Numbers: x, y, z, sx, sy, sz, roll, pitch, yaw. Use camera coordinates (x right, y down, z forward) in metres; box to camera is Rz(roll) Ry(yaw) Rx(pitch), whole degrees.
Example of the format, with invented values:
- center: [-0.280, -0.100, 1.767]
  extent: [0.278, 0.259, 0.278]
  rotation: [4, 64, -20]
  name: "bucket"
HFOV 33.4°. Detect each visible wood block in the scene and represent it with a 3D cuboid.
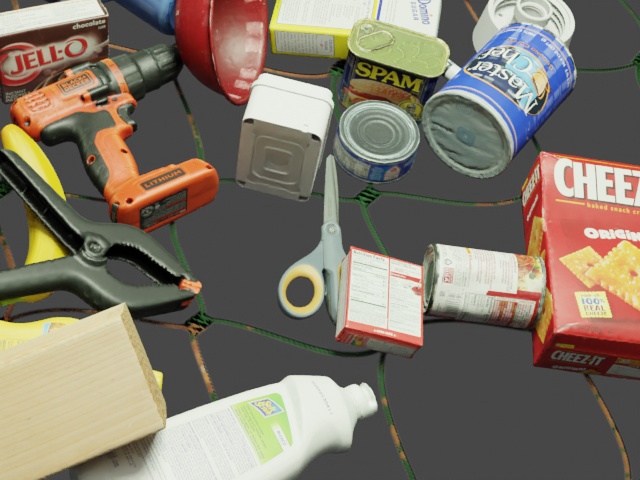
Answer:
- center: [-0.225, 0.129, 0.788]
  extent: [0.206, 0.090, 0.091]
  rotation: [-22, 96, -6]
  name: "wood block"

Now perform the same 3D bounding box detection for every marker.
- center: [0.110, -0.212, 1.176]
  extent: [0.020, 0.020, 0.121]
  rotation: [-37, 68, -29]
  name: "marker"

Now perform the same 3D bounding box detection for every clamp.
- center: [-0.203, 0.007, 0.919]
  extent: [0.209, 0.036, 0.164]
  rotation: [16, 48, -25]
  name: "clamp"

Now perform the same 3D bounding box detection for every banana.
- center: [-0.253, -0.019, 0.953]
  extent: [0.037, 0.069, 0.198]
  rotation: [-30, 50, 24]
  name: "banana"

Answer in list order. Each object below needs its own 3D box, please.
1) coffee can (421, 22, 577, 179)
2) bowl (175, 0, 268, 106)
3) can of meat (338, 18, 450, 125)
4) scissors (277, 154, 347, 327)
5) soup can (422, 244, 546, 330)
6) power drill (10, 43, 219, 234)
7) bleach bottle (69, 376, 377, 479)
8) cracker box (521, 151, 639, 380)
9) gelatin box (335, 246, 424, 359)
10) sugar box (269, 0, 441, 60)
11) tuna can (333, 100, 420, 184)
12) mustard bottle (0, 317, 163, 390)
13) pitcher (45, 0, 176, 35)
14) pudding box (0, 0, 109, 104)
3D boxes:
- center: [0.184, -0.143, 1.089]
  extent: [0.103, 0.103, 0.140]
  rotation: [35, 56, 14]
  name: "coffee can"
- center: [-0.103, -0.216, 1.068]
  extent: [0.055, 0.162, 0.162]
  rotation: [4, 53, 15]
  name: "bowl"
- center: [0.073, -0.171, 1.100]
  extent: [0.102, 0.084, 0.057]
  rotation: [17, 55, 2]
  name: "can of meat"
- center: [-0.007, 0.001, 1.007]
  extent: [0.096, 0.016, 0.202]
  rotation: [-6, 57, -17]
  name: "scissors"
- center: [0.147, 0.042, 0.974]
  extent: [0.102, 0.068, 0.068]
  rotation: [7, 54, -4]
  name: "soup can"
- center: [-0.177, -0.101, 1.027]
  extent: [0.184, 0.057, 0.188]
  rotation: [-29, 62, -22]
  name: "power drill"
- center: [-0.064, 0.175, 0.849]
  extent: [0.250, 0.068, 0.103]
  rotation: [-18, 61, -23]
  name: "bleach bottle"
- center: [0.282, 0.024, 1.008]
  extent: [0.164, 0.072, 0.213]
  rotation: [8, 54, -5]
  name: "cracker box"
- center: [0.054, 0.056, 0.956]
  extent: [0.073, 0.030, 0.089]
  rotation: [14, 52, -13]
  name: "gelatin box"
- center: [0.040, -0.238, 1.151]
  extent: [0.176, 0.048, 0.093]
  rotation: [8, 55, 6]
  name: "sugar box"
- center: [0.057, -0.100, 1.079]
  extent: [0.086, 0.034, 0.086]
  rotation: [5, 55, -7]
  name: "tuna can"
- center: [-0.224, 0.110, 0.865]
  extent: [0.191, 0.058, 0.096]
  rotation: [5, 70, -7]
  name: "mustard bottle"
- center: [-0.226, -0.318, 1.135]
  extent: [0.243, 0.149, 0.144]
  rotation: [38, 34, 13]
  name: "pitcher"
- center: [-0.265, -0.187, 1.050]
  extent: [0.113, 0.090, 0.039]
  rotation: [-19, 59, -22]
  name: "pudding box"
